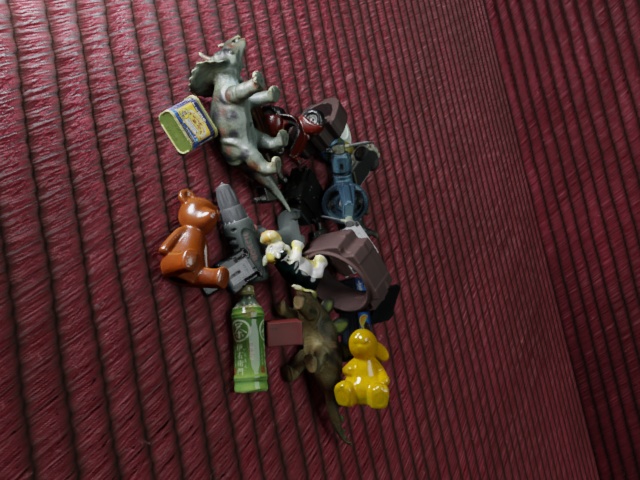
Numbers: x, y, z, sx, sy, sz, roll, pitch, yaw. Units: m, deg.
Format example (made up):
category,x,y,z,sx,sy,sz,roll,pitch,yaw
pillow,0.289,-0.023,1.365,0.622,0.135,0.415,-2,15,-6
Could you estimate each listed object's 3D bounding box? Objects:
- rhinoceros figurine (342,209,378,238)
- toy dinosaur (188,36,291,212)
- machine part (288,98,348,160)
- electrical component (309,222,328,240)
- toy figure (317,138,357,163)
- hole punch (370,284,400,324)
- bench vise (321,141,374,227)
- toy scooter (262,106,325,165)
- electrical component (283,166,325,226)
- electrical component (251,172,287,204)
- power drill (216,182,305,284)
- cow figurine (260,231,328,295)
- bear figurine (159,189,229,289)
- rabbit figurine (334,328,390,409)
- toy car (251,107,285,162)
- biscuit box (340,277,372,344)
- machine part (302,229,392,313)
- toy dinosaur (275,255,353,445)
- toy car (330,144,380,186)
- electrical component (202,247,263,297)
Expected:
category,x,y,z,sx,sy,sz,roll,pitch,yaw
rhinoceros figurine,0.107,-0.004,1.514,0.112,0.073,0.190,-14,88,-53
toy dinosaur,-0.181,-0.251,1.204,0.131,0.192,0.404,-33,120,-63
machine part,-0.008,-0.291,1.403,0.056,0.179,0.179,46,47,-35
electrical component,-0.003,-0.004,1.422,0.063,0.021,0.094,-14,88,-51
toy figure,0.049,-0.251,1.516,0.180,0.089,0.082,31,60,-44
hole punch,0.153,0.170,1.515,0.142,0.092,0.115,-4,111,-53
bench vise,0.065,-0.121,1.351,0.241,0.129,0.223,-93,-172,-57
toy scooter,-0.081,-0.256,1.318,0.075,0.184,0.135,8,91,-69
electrical component,-0.039,-0.103,1.369,0.114,0.058,0.134,49,42,-43
electrical component,-0.124,-0.131,1.302,0.102,0.045,0.078,-10,84,-51
power drill,-0.131,-0.026,1.231,0.207,0.086,0.232,-13,90,-55
cow figurine,-0.068,0.052,1.176,0.167,0.068,0.098,32,56,-23
bear figurine,-0.236,-0.006,1.063,0.120,0.132,0.196,40,55,-40
rabbit figurine,0.110,0.286,1.247,0.162,0.122,0.173,-17,102,-66
toy car,-0.152,-0.268,1.282,0.053,0.089,0.202,-27,100,-53
biscuit box,0.095,0.202,1.436,0.059,0.063,0.202,13,68,-49
machine part,0.057,0.082,1.321,0.087,0.202,0.200,-49,116,-42
toy dinosaur,0.004,0.270,1.276,0.198,0.105,0.471,-2,84,-54
toy car,0.094,-0.180,1.500,0.073,0.056,0.201,32,93,-42
electrical component,-0.189,0.073,1.115,0.119,0.048,0.074,-30,100,-24
